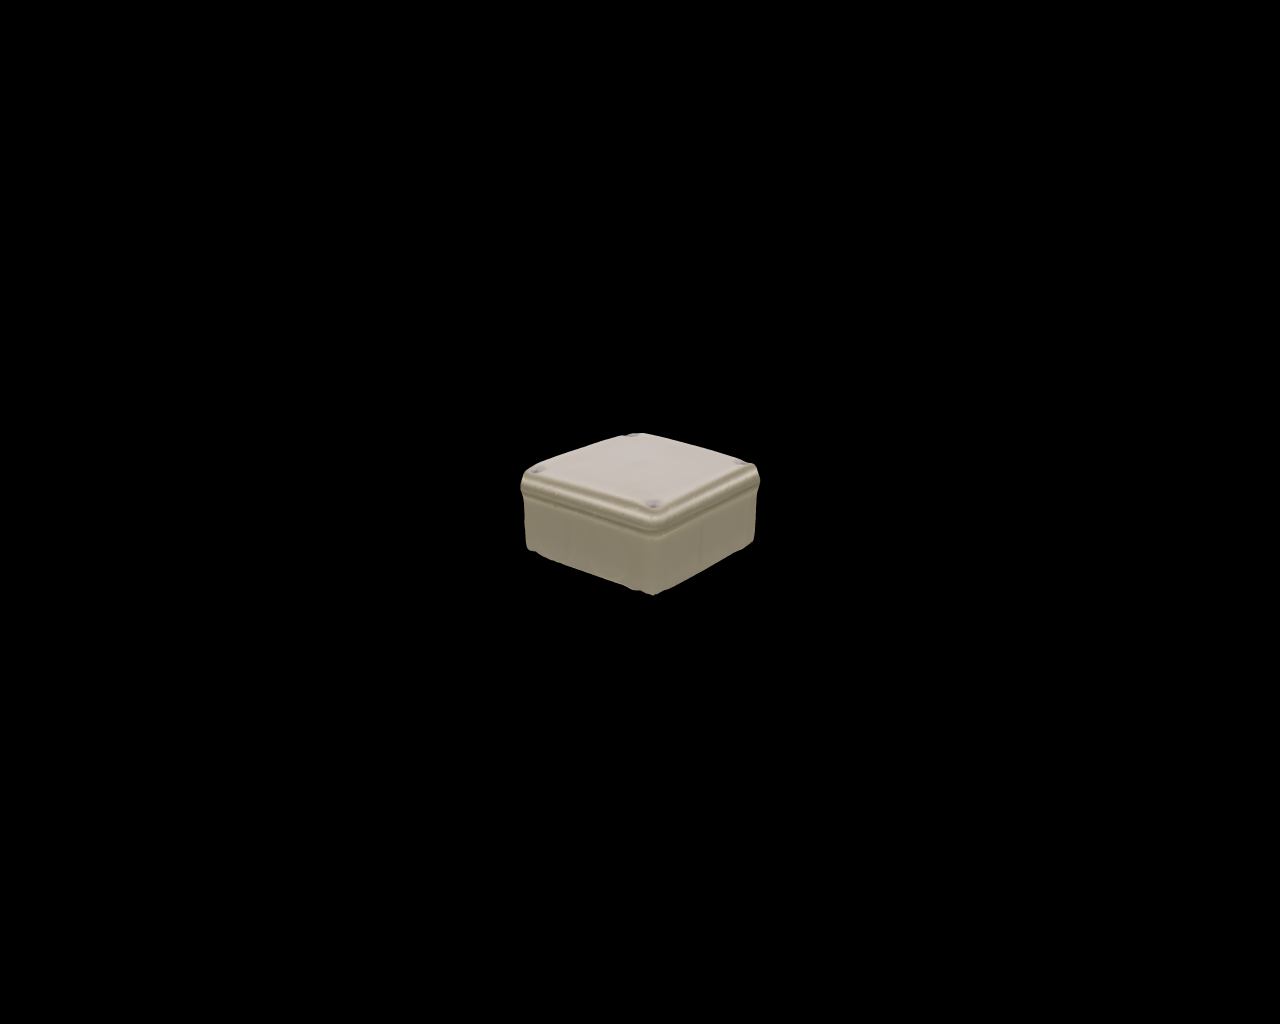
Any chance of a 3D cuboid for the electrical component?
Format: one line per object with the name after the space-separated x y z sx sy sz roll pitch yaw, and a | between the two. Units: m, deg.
0.001 -0.003 0.650 0.109 0.056 0.109 17 28 37 | electrical component
